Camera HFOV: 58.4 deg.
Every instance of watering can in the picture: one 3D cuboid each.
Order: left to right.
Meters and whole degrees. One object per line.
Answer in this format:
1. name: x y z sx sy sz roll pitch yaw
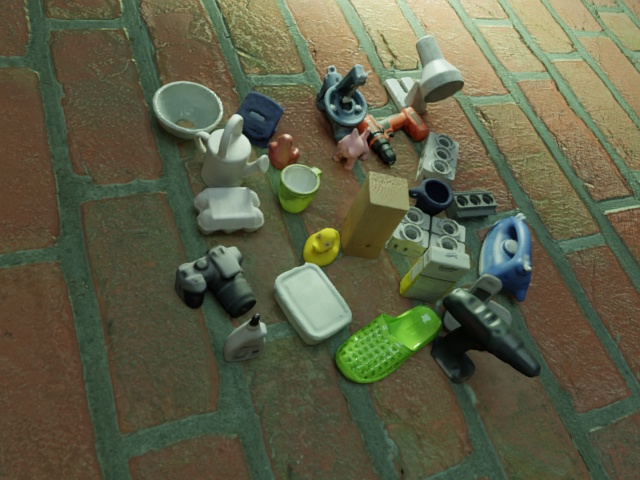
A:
1. watering can: -0.200 -0.202 1.298 0.173 0.194 0.101 10 55 -13

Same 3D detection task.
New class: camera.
1. camera: -0.201 0.091 1.162 0.143 0.100 0.136 -26 69 -31

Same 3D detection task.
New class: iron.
1. iron: 0.482 0.017 1.431 0.119 0.141 0.258 17 54 -8

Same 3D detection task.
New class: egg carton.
1. egg carton: -0.204 -0.065 1.284 0.151 0.069 0.107 -5 60 -22

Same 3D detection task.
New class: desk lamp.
1. desk lamp: 0.296 -0.457 1.633 0.118 0.213 0.203 -14 63 -27

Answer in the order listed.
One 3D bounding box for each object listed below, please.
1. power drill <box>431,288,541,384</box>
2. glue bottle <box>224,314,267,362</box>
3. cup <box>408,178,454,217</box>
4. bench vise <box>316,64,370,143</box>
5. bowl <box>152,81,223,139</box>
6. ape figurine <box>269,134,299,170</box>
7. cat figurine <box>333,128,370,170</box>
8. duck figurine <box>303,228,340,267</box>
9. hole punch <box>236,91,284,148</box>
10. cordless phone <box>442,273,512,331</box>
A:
1. power drill: 0.328 0.220 1.199 0.076 0.208 0.229 -28 70 -32
2. glue bottle: -0.134 0.180 1.081 0.078 0.173 0.037 -5 59 -22
3. cup: 0.268 -0.097 1.458 0.118 0.095 0.091 5 56 -17
4. bench vise: 0.053 -0.392 1.499 0.122 0.219 0.207 -23 68 -30
5. bowl: -0.324 -0.303 1.395 0.168 0.074 0.167 10 55 -14
6. ape figurine: -0.089 -0.225 1.418 0.078 0.092 0.076 29 53 1
7. cat figurine: 0.089 -0.244 1.478 0.067 0.117 0.128 41 54 9
8. duck figurine: 0.012 0.005 1.305 0.077 0.086 0.105 41 54 9
9. hole punch: -0.156 -0.304 1.446 0.108 0.091 0.101 28 53 0
10. cordless phone: 0.371 0.154 1.273 0.147 0.185 0.094 26 53 -2
